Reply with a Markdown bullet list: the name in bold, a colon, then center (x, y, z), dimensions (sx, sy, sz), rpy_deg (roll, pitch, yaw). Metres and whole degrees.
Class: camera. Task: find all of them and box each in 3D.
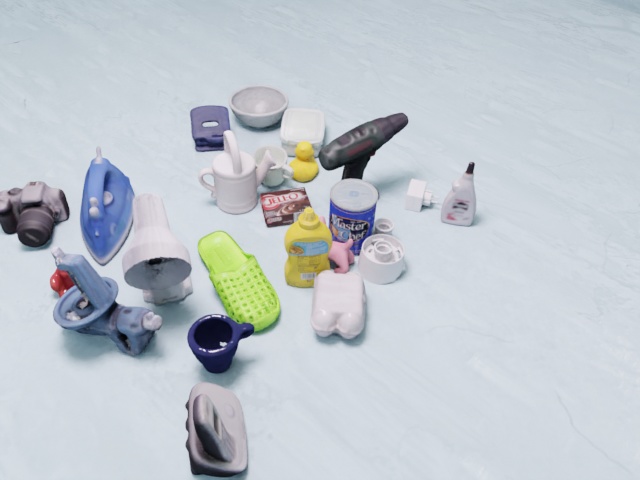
- **camera**: center (-0.636, -0.056, 1.248), dimensions (0.143, 0.101, 0.136), rpy_deg (-6, 45, -9)

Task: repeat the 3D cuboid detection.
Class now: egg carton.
- **egg carton**: center (0.037, 0.125, 1.125), dimensions (0.107, 0.069, 0.150), rpy_deg (3, 44, 0)

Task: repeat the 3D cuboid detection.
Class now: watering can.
- **watering can**: center (-0.191, -0.166, 1.322), dimensions (0.173, 0.194, 0.100), rpy_deg (-29, 52, -29)

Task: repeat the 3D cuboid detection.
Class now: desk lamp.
- **desk lamp**: center (-0.312, 0.030, 1.098), dimensions (0.118, 0.214, 0.203), rpy_deg (-11, 46, -14)

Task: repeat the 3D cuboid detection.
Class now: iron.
- **iron**: center (-0.479, -0.083, 1.256), dimensions (0.119, 0.141, 0.258), rpy_deg (-6, 45, -10)

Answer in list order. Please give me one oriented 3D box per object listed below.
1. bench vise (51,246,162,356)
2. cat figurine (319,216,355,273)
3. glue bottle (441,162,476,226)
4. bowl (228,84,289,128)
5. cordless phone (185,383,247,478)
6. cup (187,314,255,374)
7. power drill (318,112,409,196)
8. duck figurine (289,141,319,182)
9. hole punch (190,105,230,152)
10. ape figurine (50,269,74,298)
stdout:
- **bench vise**: center (-0.383, 0.098, 1.019), dimensions (0.207, 0.220, 0.121), rpy_deg (1, 44, -2)
- **cat figurine**: center (0.011, 0.004, 1.213), dimensions (0.127, 0.118, 0.067), rpy_deg (15, 45, 12)
- **glue bottle**: center (0.327, -0.108, 1.308), dimensions (0.078, 0.173, 0.037), rpy_deg (6, 44, 3)
- **bowl**: center (-0.171, -0.366, 1.615), dimensions (0.167, 0.075, 0.167), rpy_deg (2, 44, -1)
- **cordless phone**: center (-0.165, 0.268, 0.882), dimensions (0.094, 0.185, 0.147), rpy_deg (-8, 45, -11)
- **cup**: center (-0.174, 0.191, 1.027), dimensions (0.118, 0.095, 0.091), rpy_deg (-14, 47, -17)
- **power drill**: center (0.101, -0.185, 1.348), dimensions (0.230, 0.208, 0.075), rpy_deg (-22, 49, -24)
- **duck figurine**: center (-0.041, -0.207, 1.450), dimensions (0.077, 0.086, 0.104), rpy_deg (7, 44, 4)
- **hole punch**: center (-0.288, -0.298, 1.526), dimensions (0.109, 0.091, 0.101), rpy_deg (-7, 45, -10)
- **ape figurine**: center (-0.496, 0.066, 1.138), dimensions (0.078, 0.092, 0.076), rpy_deg (3, 44, 0)
